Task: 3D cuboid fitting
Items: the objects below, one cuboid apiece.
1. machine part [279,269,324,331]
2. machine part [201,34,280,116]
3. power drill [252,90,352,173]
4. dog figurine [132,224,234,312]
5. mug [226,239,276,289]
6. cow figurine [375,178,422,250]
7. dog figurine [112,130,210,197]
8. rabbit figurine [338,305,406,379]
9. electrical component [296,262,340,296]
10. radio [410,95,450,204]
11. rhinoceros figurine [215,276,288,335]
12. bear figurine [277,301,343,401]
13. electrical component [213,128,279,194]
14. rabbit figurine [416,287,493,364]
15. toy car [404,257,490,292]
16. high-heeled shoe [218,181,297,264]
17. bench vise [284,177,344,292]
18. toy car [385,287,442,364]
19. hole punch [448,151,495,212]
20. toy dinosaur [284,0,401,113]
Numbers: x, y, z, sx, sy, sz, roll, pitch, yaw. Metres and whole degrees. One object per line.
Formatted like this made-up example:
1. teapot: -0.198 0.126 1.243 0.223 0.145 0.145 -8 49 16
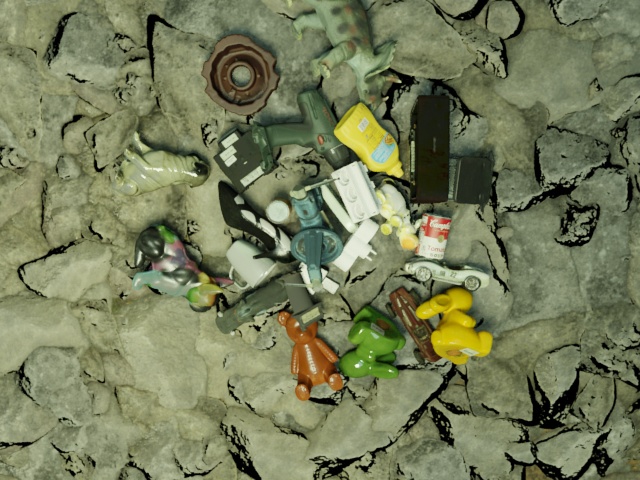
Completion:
1. machine part: -0.043 0.135 1.250 0.084 0.039 0.138 -29 99 -29
2. machine part: -0.180 -0.374 1.234 0.179 0.056 0.179 0 99 1
3. power drill: -0.039 -0.215 1.215 0.207 0.086 0.232 -18 92 -14
4. dog figurine: -0.313 0.069 1.257 0.219 0.108 0.191 10 102 7
5. mug: -0.176 0.057 1.286 0.107 0.081 0.109 45 111 4
6. cow figurine: 0.182 -0.060 1.258 0.167 0.098 0.068 53 140 -8
7. dog figurine: -0.371 -0.142 1.256 0.190 0.121 0.172 24 132 -19
8. rabbit figurine: 0.119 0.267 1.301 0.159 0.121 0.170 28 116 -9
9. electrical component: -0.010 0.094 1.297 0.119 0.048 0.075 36 98 -2
10. radio: 0.241 -0.194 1.195 0.073 0.131 0.229 2 88 1
11. rhinoceros figurine: -0.158 0.159 1.277 0.190 0.112 0.073 -30 98 -3
12. bear figurine: -0.026 0.258 1.281 0.120 0.132 0.195 -15 103 0
13. electrical component: -0.179 -0.193 1.257 0.115 0.058 0.134 -34 95 4
14. rabbit figurine: 0.309 0.185 1.259 0.162 0.122 0.173 21 59 -9
15. toy car: 0.298 0.077 1.273 0.202 0.073 0.056 12 99 0
16. high-heeled shoe: -0.138 -0.049 1.279 0.145 0.086 0.249 -16 70 -37
17. bench vise: -0.013 -0.002 1.178 0.129 0.241 0.223 -3 138 3
18. toy car: 0.237 0.209 1.304 0.089 0.053 0.202 -31 97 8
19. hole punch: 0.334 -0.139 1.247 0.116 0.092 0.142 2 96 -27
20. toy dinosaur: 0.042 -0.479 1.189 0.192 0.131 0.404 -25 92 -8
